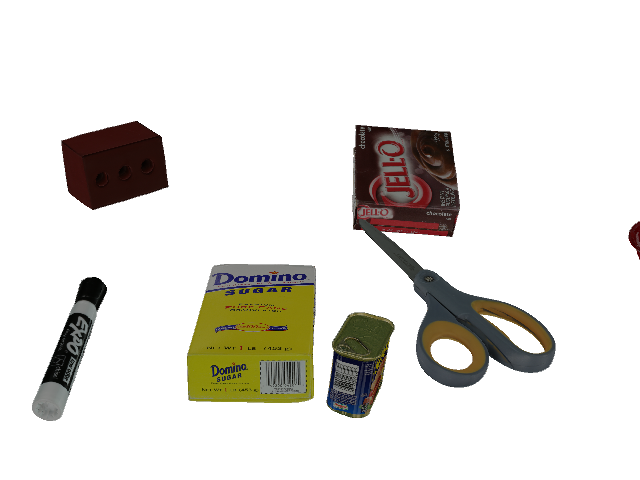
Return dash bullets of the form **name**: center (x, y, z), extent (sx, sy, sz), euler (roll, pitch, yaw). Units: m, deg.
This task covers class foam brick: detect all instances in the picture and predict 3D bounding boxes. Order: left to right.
- **foam brick**: center (-0.186, -0.069, 0.961), extent (0.078, 0.053, 0.051), euler (-20, 33, -28)

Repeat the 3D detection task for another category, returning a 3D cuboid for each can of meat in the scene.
- **can of meat**: center (0.045, 0.145, 1.238), extent (0.057, 0.084, 0.102), euler (14, 25, 12)

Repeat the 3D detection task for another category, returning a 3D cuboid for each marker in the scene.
- **marker**: center (-0.159, 0.065, 0.685), extent (0.020, 0.020, 0.121), euler (0, 38, 6)

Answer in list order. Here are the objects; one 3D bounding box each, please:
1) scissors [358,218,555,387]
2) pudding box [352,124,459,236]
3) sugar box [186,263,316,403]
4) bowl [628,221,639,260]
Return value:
- **scissors**: center (0.066, 0.041, 0.726), extent (0.096, 0.016, 0.202), euler (-27, 41, -35)
- **pudding box**: center (0.074, -0.055, 0.954), extent (0.090, 0.039, 0.113), euler (5, 41, -3)
- **sugar box**: center (-0.050, 0.068, 0.853), extent (0.093, 0.048, 0.176), euler (1, 23, 0)
- **bowl**: center (0.413, 0.024, 1.149), extent (0.162, 0.055, 0.162), euler (-2, 24, 0)
